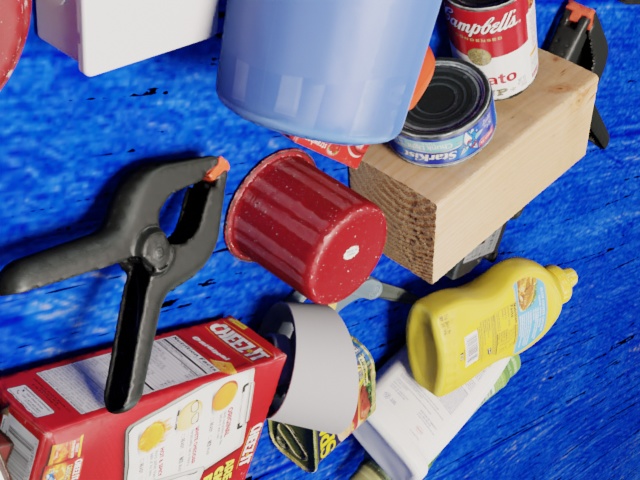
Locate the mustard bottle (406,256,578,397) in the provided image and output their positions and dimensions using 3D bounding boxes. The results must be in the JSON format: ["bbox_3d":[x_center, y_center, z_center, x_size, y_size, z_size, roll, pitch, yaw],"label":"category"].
[{"bbox_3d":[0.170,0.068,1.002,0.191,0.058,0.096,-23,122,-28],"label":"mustard bottle"}]

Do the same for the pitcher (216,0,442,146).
[{"bbox_3d":[0.011,-0.178,0.557,0.149,0.145,0.243,10,107,-11],"label":"pitcher"}]

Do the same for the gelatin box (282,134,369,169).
[{"bbox_3d":[0.014,-0.096,0.757,0.089,0.030,0.073,19,103,-57],"label":"gelatin box"}]

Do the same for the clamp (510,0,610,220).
[{"bbox_3d":[0.240,-0.134,1.019,0.164,0.036,0.210,-31,140,-35],"label":"clamp"}]

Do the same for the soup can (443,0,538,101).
[{"bbox_3d":[0.131,-0.164,0.817,0.068,0.069,0.102,-45,147,-17],"label":"soup can"}]

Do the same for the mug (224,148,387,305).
[{"bbox_3d":[-0.005,0.001,0.769,0.093,0.082,0.117,-42,145,-22],"label":"mug"}]

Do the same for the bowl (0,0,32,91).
[{"bbox_3d":[-0.184,-0.098,0.467,0.161,0.055,0.162,-34,142,-32],"label":"bowl"}]

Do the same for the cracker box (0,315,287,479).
[{"bbox_3d":[-0.137,0.152,0.738,0.213,0.072,0.164,-12,128,-49],"label":"cracker box"}]

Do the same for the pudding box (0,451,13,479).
[{"bbox_3d":[-0.226,0.120,0.554,0.113,0.090,0.039,-23,-179,-21],"label":"pudding box"}]

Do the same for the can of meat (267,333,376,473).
[{"bbox_3d":[0.002,0.138,0.926,0.083,0.058,0.102,-38,144,-31],"label":"can of meat"}]

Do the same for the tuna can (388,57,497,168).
[{"bbox_3d":[0.089,-0.097,0.804,0.086,0.086,0.033,-44,145,-18],"label":"tuna can"}]

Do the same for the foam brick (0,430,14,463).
[{"bbox_3d":[-0.224,0.141,0.628,0.051,0.053,0.078,-3,119,-52],"label":"foam brick"}]

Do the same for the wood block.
[{"bbox_3d":[0.126,-0.070,0.875,0.205,0.090,0.091,-38,144,-28],"label":"wood block"}]

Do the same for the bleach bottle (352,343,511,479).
[{"bbox_3d":[0.139,0.121,1.053,0.250,0.102,0.068,-39,178,-26],"label":"bleach bottle"}]

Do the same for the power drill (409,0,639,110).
[{"bbox_3d":[0.100,-0.169,0.682,0.187,0.185,0.057,-40,153,-11],"label":"power drill"}]

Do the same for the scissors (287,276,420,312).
[{"bbox_3d":[0.029,0.054,0.923,0.096,0.016,0.201,-51,147,-5],"label":"scissors"}]

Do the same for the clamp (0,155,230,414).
[{"bbox_3d":[-0.116,0.005,0.642,0.120,0.039,0.171,51,55,-43],"label":"clamp"}]
